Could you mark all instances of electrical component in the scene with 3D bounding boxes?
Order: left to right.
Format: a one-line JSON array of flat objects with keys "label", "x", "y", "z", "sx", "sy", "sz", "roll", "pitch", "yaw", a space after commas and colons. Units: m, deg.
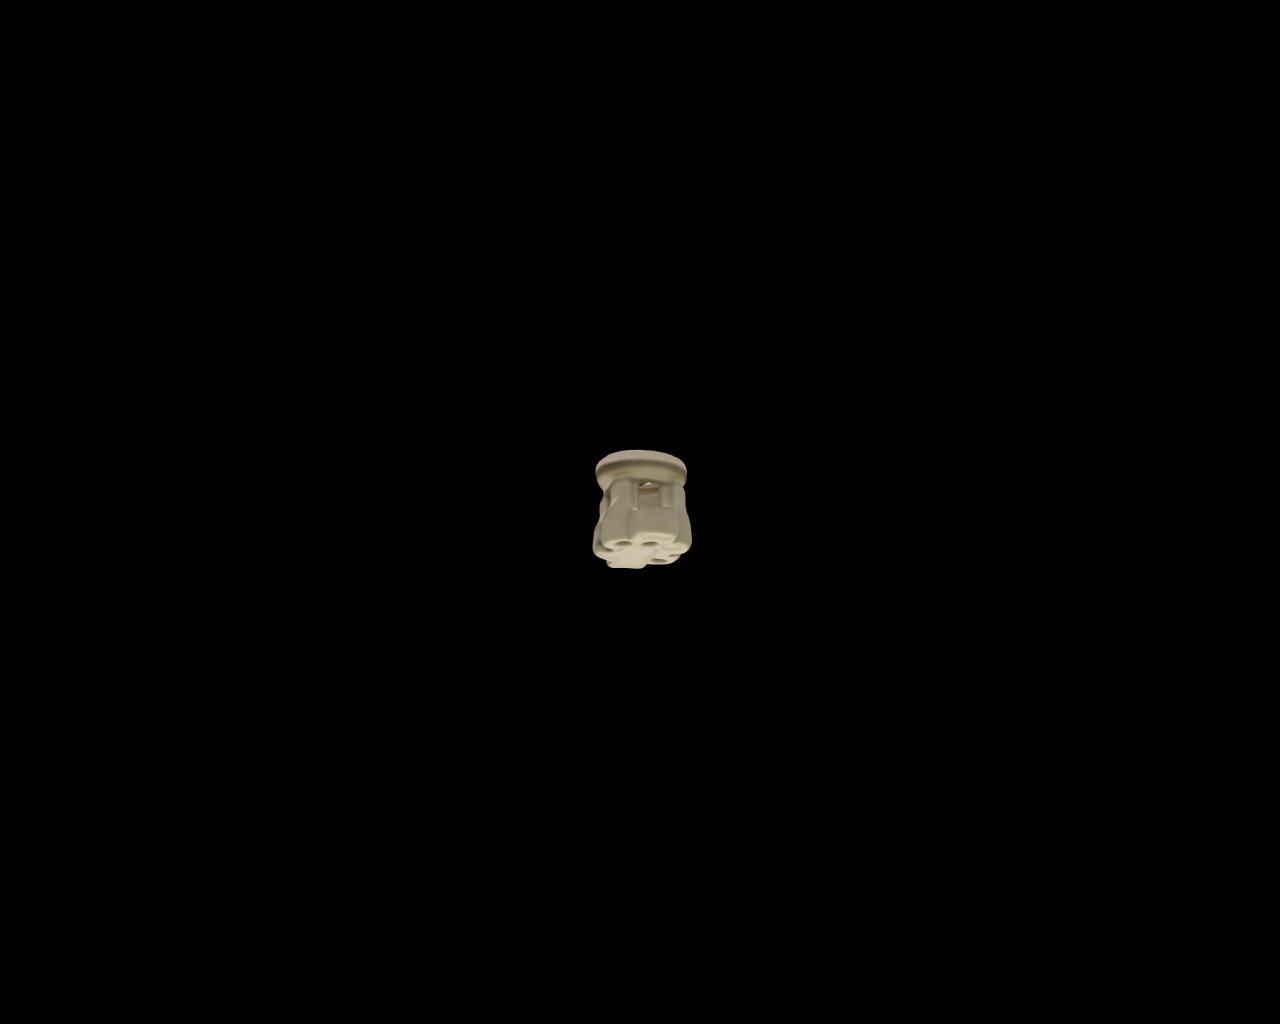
[{"label": "electrical component", "x": 0.001, "y": -0.003, "z": 0.650, "sx": 0.058, "sy": 0.057, "sz": 0.078, "roll": 5, "pitch": -19, "yaw": -15}]
